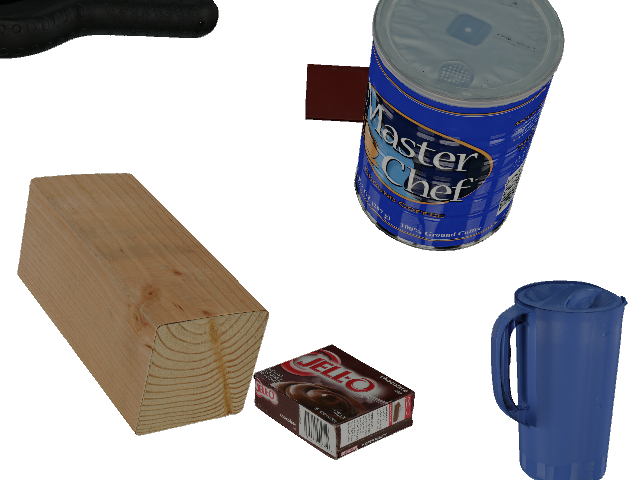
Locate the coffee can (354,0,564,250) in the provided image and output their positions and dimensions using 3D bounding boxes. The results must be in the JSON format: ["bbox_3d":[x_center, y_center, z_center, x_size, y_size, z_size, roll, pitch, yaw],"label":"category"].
[{"bbox_3d":[0.076,-0.074,0.625,0.102,0.103,0.140,0,-34,-3],"label":"coffee can"}]

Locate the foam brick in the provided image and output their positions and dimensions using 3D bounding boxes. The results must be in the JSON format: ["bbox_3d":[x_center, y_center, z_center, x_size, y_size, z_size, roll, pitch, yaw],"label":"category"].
[{"bbox_3d":[0.024,-0.143,1.038,0.078,0.051,0.053,3,13,1],"label":"foam brick"}]

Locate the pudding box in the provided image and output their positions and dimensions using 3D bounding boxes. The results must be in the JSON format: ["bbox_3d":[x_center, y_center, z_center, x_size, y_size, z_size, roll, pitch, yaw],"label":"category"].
[{"bbox_3d":[0.011,0.135,0.912,0.089,0.039,0.114,-17,30,-36],"label":"pudding box"}]

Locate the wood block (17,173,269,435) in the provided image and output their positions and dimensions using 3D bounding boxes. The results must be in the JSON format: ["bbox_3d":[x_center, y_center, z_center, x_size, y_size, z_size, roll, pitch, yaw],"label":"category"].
[{"bbox_3d":[-0.137,0.037,0.784,0.090,0.091,0.206,-6,33,-38],"label":"wood block"}]

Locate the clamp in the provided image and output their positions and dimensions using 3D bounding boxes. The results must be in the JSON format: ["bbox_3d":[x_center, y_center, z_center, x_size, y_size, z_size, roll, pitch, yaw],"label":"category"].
[{"bbox_3d":[-0.159,-0.142,0.625,0.171,0.039,0.120,-11,31,-28],"label":"clamp"}]

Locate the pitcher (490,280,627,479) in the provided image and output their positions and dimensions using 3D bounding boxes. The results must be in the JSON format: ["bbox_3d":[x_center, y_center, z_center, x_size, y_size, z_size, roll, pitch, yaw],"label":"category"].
[{"bbox_3d":[0.296,0.179,1.328,0.149,0.243,0.144,4,15,20],"label":"pitcher"}]
